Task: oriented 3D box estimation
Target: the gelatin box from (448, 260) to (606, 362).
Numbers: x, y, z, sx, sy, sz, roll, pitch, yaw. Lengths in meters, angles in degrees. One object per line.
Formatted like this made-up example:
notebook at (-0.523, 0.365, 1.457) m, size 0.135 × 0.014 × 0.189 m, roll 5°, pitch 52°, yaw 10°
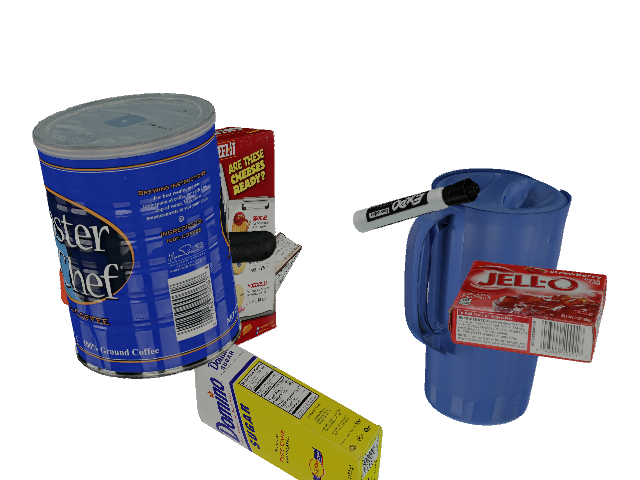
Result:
gelatin box at (0.132, 0.042, 0.677) m, size 0.089 × 0.030 × 0.073 m, roll 7°, pitch 24°, yaw 18°

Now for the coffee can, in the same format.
coffee can at (-0.104, -0.005, 0.627) m, size 0.103 × 0.140 × 0.103 m, roll -5°, pitch 23°, yaw 2°

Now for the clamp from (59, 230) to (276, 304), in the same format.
clamp at (-0.134, -0.001, 0.843) m, size 0.171 × 0.039 × 0.120 m, roll -17°, pitch 36°, yaw -31°

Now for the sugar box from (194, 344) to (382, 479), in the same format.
sugar box at (-0.031, 0.163, 0.947) m, size 0.176 × 0.093 × 0.048 m, roll 24°, pitch 49°, yaw 21°

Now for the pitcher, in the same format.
pitcher at (0.158, 0.059, 1.060) m, size 0.149 × 0.243 × 0.145 m, roll 6°, pitch 22°, yaw 7°

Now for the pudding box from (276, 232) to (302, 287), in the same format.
pudding box at (-0.072, 0.051, 1.255) m, size 0.039 × 0.090 × 0.113 m, roll 31°, pitch 29°, yaw 5°

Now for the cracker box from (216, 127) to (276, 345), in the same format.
cracker box at (-0.117, 0.004, 1.062) m, size 0.072 × 0.214 × 0.163 m, roll 8°, pitch 17°, yaw 33°

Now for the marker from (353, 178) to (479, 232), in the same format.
marker at (0.076, -0.028, 0.858) m, size 0.121 × 0.020 × 0.020 m, roll -16°, pitch -11°, yaw 42°
